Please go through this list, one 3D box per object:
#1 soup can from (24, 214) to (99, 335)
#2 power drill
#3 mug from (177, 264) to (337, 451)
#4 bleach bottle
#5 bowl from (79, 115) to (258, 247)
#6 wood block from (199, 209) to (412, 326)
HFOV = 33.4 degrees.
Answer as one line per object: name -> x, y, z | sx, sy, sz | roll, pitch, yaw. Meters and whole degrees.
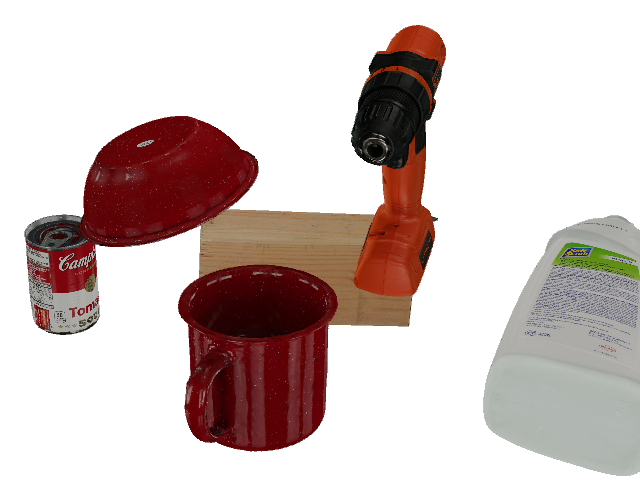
soup can -> -0.257, 0.035, 1.067 | 0.068, 0.102, 0.068 | 2, 29, -1
power drill -> 0.059, -0.052, 0.823 | 0.057, 0.188, 0.184 | 10, 35, 12
mug -> -0.042, 0.076, 0.627 | 0.093, 0.081, 0.117 | 12, 28, 22
bleach bottle -> 0.183, 0.047, 0.697 | 0.103, 0.068, 0.250 | 14, 29, 18
bowl -> -0.136, -0.060, 0.897 | 0.162, 0.055, 0.162 | -15, 28, 8
wood block -> -0.016, 0.027, 1.056 | 0.206, 0.091, 0.090 | 2, 20, -5
